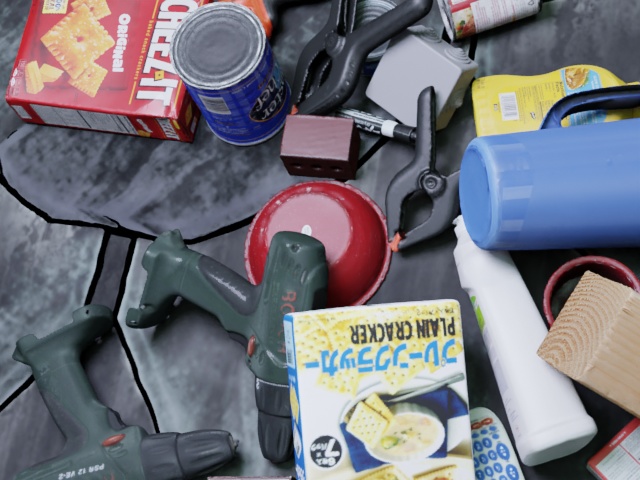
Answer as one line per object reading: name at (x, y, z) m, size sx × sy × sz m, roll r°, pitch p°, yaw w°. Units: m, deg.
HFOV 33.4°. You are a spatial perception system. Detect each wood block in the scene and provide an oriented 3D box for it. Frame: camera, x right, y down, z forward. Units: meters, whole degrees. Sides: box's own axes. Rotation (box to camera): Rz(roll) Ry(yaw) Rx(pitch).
wood block at (0.309, 0.122, 0.939) m, size 0.206 × 0.090 × 0.091 m, roll 31°, pitch 92°, yaw -15°

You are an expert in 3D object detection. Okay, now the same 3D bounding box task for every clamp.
clamp at (0.113, -0.070, 1.100) m, size 0.120 × 0.039 × 0.171 m, roll 44°, pitch 103°, yaw 17°
clamp at (0.023, -0.219, 1.154) m, size 0.210 × 0.036 × 0.165 m, roll -52°, pitch 45°, yaw 26°

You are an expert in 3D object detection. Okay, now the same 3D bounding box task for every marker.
marker at (0.057, -0.126, 1.154) m, size 0.121 × 0.020 × 0.020 m, roll 21°, pitch 75°, yaw 34°

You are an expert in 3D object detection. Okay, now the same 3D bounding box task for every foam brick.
foam brick at (0.001, -0.101, 1.155) m, size 0.078 × 0.053 × 0.051 m, roll 5°, pitch 72°, yaw 13°

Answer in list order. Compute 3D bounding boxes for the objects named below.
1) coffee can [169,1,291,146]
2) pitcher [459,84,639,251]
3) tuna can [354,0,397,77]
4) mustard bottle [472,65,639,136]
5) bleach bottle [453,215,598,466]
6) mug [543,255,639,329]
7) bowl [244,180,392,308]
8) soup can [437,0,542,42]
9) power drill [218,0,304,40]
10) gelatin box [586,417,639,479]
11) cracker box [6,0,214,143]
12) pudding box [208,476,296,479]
coffee can at (-0.093, -0.176, 1.152) m, size 0.103 × 0.140 × 0.103 m, roll -3°, pitch 70°, yaw 9°
pitcher at (0.260, -0.061, 1.019) m, size 0.242 × 0.149 × 0.145 m, roll -4°, pitch 112°, yaw -9°
tuna can at (0.059, -0.229, 1.199) m, size 0.086 × 0.033 × 0.086 m, roll -3°, pitch 70°, yaw 9°
mustard bottle at (0.259, -0.135, 1.115) m, size 0.192 × 0.058 × 0.096 m, roll -7°, pitch 63°, yaw 8°
bleach bottle at (0.184, 0.085, 1.029) m, size 0.068 × 0.102 × 0.251 m, roll -17°, pitch 68°, yaw -4°
mug at (0.271, 0.079, 1.026) m, size 0.117 × 0.081 × 0.093 m, roll 41°, pitch 82°, yaw 20°
bowl at (-0.007, 0.001, 1.120) m, size 0.162 × 0.055 × 0.162 m, roll -4°, pitch 70°, yaw 10°
soup can at (0.184, -0.266, 1.170) m, size 0.102 × 0.068 × 0.068 m, roll -18°, pitch 69°, yaw 3°
power drill at (-0.039, -0.328, 1.241) m, size 0.188 × 0.057 × 0.184 m, roll -21°, pitch 72°, yaw 6°
gelatin box at (0.307, 0.219, 0.998) m, size 0.073 × 0.030 × 0.089 m, roll -41°, pitch 69°, yaw -7°
cracker box at (-0.236, -0.210, 1.228) m, size 0.214 × 0.072 × 0.164 m, roll 8°, pitch 73°, yaw 12°
pudding box at (-0.067, 0.288, 1.040) m, size 0.090 × 0.039 × 0.113 m, roll -2°, pitch 72°, yaw 9°
